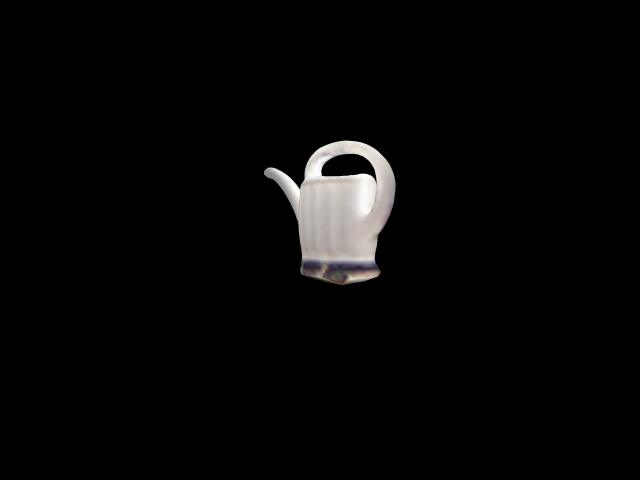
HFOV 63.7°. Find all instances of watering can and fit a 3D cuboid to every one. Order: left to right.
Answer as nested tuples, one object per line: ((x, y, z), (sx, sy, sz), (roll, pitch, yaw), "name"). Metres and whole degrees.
((0.003, -0.043, 0.850), (0.104, 0.224, 0.347), (1, 0, -34), "watering can")
